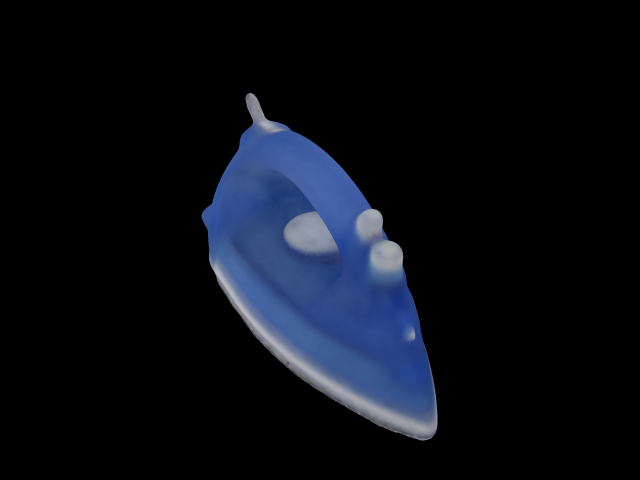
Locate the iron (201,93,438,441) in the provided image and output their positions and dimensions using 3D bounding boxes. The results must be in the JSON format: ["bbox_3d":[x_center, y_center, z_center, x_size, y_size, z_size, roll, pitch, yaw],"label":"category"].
[{"bbox_3d":[0.004,0.001,0.400,0.119,0.141,0.257,-20,40,-25],"label":"iron"}]
